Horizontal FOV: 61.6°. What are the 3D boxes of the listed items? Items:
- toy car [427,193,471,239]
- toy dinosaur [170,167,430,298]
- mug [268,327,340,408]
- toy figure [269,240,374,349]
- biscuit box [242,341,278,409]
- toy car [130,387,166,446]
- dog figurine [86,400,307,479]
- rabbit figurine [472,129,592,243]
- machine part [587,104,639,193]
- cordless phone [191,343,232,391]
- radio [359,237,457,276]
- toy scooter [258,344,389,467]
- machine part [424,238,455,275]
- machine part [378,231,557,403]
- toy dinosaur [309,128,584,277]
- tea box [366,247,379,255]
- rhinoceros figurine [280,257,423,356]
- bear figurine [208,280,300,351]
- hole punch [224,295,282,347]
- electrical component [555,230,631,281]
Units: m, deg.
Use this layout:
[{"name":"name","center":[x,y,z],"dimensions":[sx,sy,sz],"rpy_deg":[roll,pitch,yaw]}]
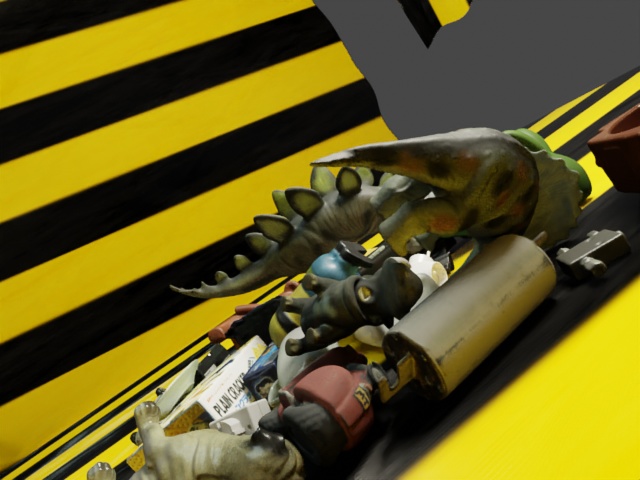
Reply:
[{"name":"toy car","center":[0.229,-0.062,0.922],"dimensions":[0.162,0.109,0.103],"rpy_deg":[-3,-16,-15]},{"name":"toy dinosaur","center":[-0.002,-0.003,0.846],"dimensions":[0.471,0.198,0.105],"rpy_deg":[-33,14,-1]},{"name":"mug","center":[-0.024,0.168,0.667],"dimensions":[0.109,0.080,0.107],"rpy_deg":[-37,8,5]},{"name":"toy figure","center":[-0.001,0.082,0.744],"dimensions":[0.180,0.089,0.082],"rpy_deg":[-61,0,16]},{"name":"biscuit box","center":[-0.047,0.182,0.825],"dimensions":[0.059,0.062,0.203],"rpy_deg":[-32,4,19]},{"name":"toy car","center":[-0.312,0.339,1.029],"dimensions":[0.202,0.056,0.073],"rpy_deg":[164,131,-83]},{"name":"dog figurine","center":[-0.112,0.237,0.466],"dimensions":[0.191,0.121,0.172],"rpy_deg":[-3,62,47]},{"name":"rabbit figurine","center":[0.306,-0.086,0.796],"dimensions":[0.170,0.159,0.121],"rpy_deg":[-13,4,35]},{"name":"machine part","center":[0.431,-0.133,0.602],"dimensions":[0.201,0.087,0.201],"rpy_deg":[-35,2,7]},{"name":"cordless phone","center":[-0.232,0.296,1.008],"dimensions":[0.184,0.089,0.146],"rpy_deg":[-45,1,19]},{"name":"radio","center":[0.130,0.047,0.993],"dimensions":[0.229,0.073,0.131],"rpy_deg":[-35,3,-22]},{"name":"toy scooter","center":[0.015,0.154,0.538],"dimensions":[0.135,0.075,0.184],"rpy_deg":[-33,-2,-26]},{"name":"machine part","center":[0.185,0.041,0.875],"dimensions":[0.084,0.039,0.139],"rpy_deg":[-38,2,25]},{"name":"machine part","center":[0.142,0.068,0.503],"dimensions":[0.243,0.079,0.079],"rpy_deg":[-36,4,-25]},{"name":"toy dinosaur","center":[0.167,-0.052,0.571],"dimensions":[0.192,0.131,0.404],"rpy_deg":[-44,-31,13]},{"name":"tea box","center":[0.065,0.088,1.098],"dimensions":[0.170,0.068,0.098],"rpy_deg":[-33,2,-14]},{"name":"rhinoceros figurine","center":[0.031,0.076,0.575],"dimensions":[0.112,0.073,0.190],"rpy_deg":[6,-24,-29]},{"name":"bear figurine","center":[-0.109,0.177,1.104],"dimensions":[0.196,0.120,0.132],"rpy_deg":[-26,10,27]},{"name":"hole punch","center":[-0.085,0.171,0.992],"dimensions":[0.142,0.116,0.092],"rpy_deg":[-32,-5,15]},{"name":"electrical component","center":[0.272,0.013,0.531],"dimensions":[0.063,0.021,0.094],"rpy_deg":[-32,3,9]}]
